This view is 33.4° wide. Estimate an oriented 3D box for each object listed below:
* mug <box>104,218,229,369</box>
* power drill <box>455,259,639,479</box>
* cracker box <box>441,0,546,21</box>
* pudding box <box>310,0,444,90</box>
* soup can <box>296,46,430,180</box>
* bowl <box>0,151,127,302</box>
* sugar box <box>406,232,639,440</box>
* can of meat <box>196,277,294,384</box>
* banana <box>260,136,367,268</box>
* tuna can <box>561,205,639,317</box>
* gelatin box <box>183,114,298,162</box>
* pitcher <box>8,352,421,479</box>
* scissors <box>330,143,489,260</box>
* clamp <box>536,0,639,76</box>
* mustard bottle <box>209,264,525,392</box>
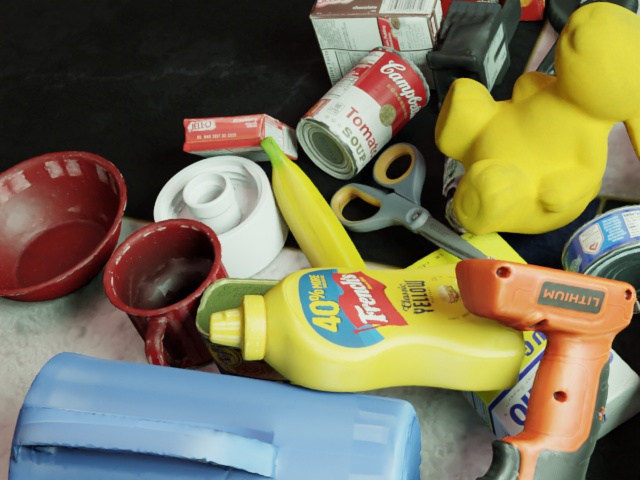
[{"bbox_3d":[-0.108,0.053,0.811,0.093,0.081,0.117,-6,48,13],"label":"mug"},{"bbox_3d":[0.105,0.107,0.606,0.057,0.184,0.187,1,83,65],"label":"power drill"},{"bbox_3d":[0.151,-0.303,1.048,0.164,0.072,0.213,2,52,21],"label":"cracker box"},{"bbox_3d":[0.056,-0.177,0.954,0.114,0.090,0.039,5,53,22],"label":"pudding box"},{"bbox_3d":[0.036,-0.109,0.915,0.069,0.068,0.102,28,63,35],"label":"soup can"},{"bbox_3d":[-0.233,-0.001,0.918,0.162,0.055,0.162,-10,47,10],"label":"bowl"},{"bbox_3d":[0.130,0.071,0.740,0.093,0.048,0.176,-31,46,-9],"label":"sugar box"},{"bbox_3d":[-0.031,0.073,0.766,0.102,0.084,0.057,1,50,19],"label":"can of meat"},{"bbox_3d":[0.002,0.005,0.828,0.037,0.069,0.198,-39,54,11],"label":"banana"},{"bbox_3d":[0.212,0.016,0.733,0.086,0.086,0.034,-14,49,6],"label":"tuna can"},{"bbox_3d":[-0.067,-0.087,0.918,0.073,0.089,0.030,-1,86,18],"label":"gelatin box"},{"bbox_3d":[-0.064,0.142,0.666,0.243,0.145,0.149,3,23,12],"label":"pitcher"},{"bbox_3d":[0.081,-0.031,0.817,0.202,0.016,0.096,13,64,53],"label":"scissors"},{"bbox_3d":[0.233,-0.186,0.938,0.120,0.039,0.171,-10,42,2],"label":"clamp"},{"bbox_3d":[0.026,0.055,0.677,0.191,0.058,0.096,0,37,-7],"label":"mustard bottle"}]
